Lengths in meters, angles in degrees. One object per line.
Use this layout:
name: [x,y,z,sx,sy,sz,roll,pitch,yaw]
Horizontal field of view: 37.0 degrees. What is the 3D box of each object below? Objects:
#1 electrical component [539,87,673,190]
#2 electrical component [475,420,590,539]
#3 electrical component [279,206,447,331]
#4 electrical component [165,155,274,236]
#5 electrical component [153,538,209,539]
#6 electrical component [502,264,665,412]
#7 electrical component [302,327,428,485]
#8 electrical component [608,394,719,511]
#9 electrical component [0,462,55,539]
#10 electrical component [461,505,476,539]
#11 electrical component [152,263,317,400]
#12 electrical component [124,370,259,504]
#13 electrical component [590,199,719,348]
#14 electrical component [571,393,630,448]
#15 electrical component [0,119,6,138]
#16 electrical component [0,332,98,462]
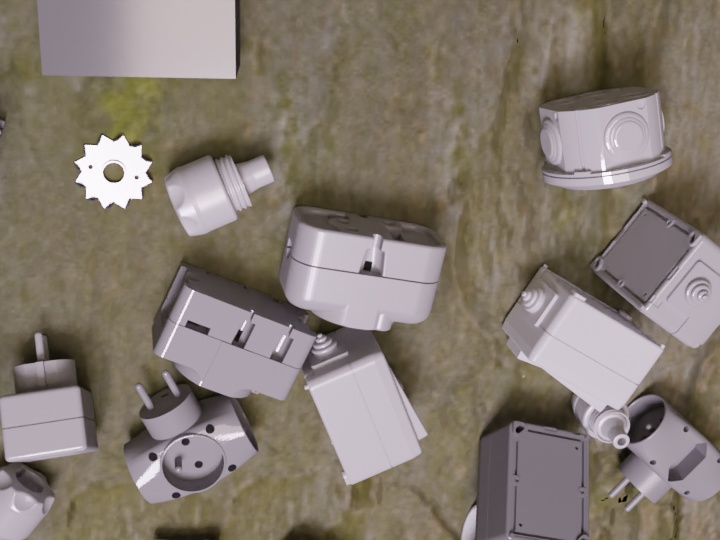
electrical component: [0.152,-0.082,0.671,0.080,0.080,0.051,-13,105,-7]
electrical component: [0.116,0.160,0.739,0.062,0.061,0.096,13,65,-16]
electrical component: [0.000,0.000,0.680,0.095,0.053,0.059,9,107,-15]
electrical component: [-0.083,-0.050,0.651,0.062,0.043,0.043,-23,112,-5]
electrical component: [-0.121,0.203,0.735,0.046,0.040,0.040,8,107,-8]
electrical component: [0.141,0.045,0.722,0.096,0.061,0.061,29,101,-20]
electrical component: [-0.001,0.079,0.703,0.061,0.061,0.096,-23,112,-3]
electrical component: [0.215,0.142,0.781,0.077,0.043,0.079,41,96,-21]
electrical component: [-0.230,0.158,0.693,0.043,0.043,0.062,36,100,-21]
electrical component: [0.119,0.200,0.781,0.081,0.043,0.043,17,105,-17]
electrical component: [-0.082,0.043,0.680,0.089,0.050,0.055,23,103,-19]
electrical component: [-0.117,0.101,0.696,0.077,0.044,0.079,-26,112,-2]
electrical component: [0.208,0.006,0.704,0.061,0.096,0.061,33,100,-22]
electrical component: [0.171,0.103,0.749,0.035,0.061,0.035,-3,113,-7]
electrical component: [-0.245,-0.050,0.612,0.056,0.050,0.089,19,104,-18]
electrical component: [-0.193,0.077,0.665,0.047,0.065,0.076,-8,81,-9]
